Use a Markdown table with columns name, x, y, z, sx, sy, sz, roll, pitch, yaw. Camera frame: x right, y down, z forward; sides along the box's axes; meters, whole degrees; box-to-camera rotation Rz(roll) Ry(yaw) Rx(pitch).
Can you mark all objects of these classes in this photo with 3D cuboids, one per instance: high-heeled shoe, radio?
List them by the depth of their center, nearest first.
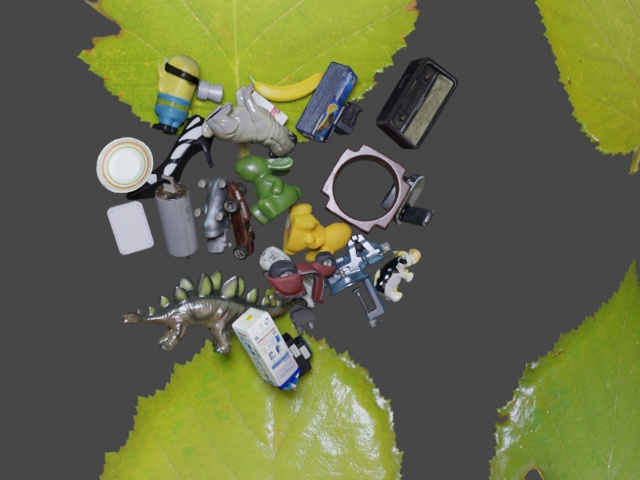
| name | x | y | z | sx | sy | sz | roll | pitch | yaw |
| --- | --- | --- | --- | --- | --- | --- | --- | --- | --- |
| high-heeled shoe | -0.360 | -0.196 | 1.266 | 0.249 | 0.086 | 0.145 | -22 | 75 | -1 |
| radio | 0.262 | -0.374 | 1.469 | 0.131 | 0.073 | 0.229 | 33 | 86 | -23 |

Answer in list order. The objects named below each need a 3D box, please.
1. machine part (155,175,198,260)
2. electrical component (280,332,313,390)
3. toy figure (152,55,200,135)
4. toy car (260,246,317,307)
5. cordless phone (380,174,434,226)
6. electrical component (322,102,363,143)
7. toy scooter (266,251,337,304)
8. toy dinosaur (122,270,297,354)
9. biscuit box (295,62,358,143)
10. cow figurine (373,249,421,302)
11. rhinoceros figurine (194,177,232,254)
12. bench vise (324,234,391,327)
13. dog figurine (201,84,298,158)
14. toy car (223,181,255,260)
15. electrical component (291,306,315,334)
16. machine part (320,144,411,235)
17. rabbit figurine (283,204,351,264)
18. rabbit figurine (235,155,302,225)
| name | x | y | z | sx | sy | sz | roll | pitch | yaw |
| --- | --- | --- | --- | --- | --- | --- | --- | --- | --- |
| machine part | -0.332 | -0.046 | 1.253 | 0.079 | 0.079 | 0.242 | -14 | 131 | -19 |
| electrical component | -0.087 | 0.321 | 1.458 | 0.134 | 0.058 | 0.114 | -33 | 111 | -14 |
| toy figure | -0.329 | -0.333 | 1.235 | 0.089 | 0.082 | 0.180 | 13 | 91 | 12 |
| toy car | -0.075 | 0.099 | 1.408 | 0.201 | 0.056 | 0.073 | 42 | 45 | -20 |
| cordless phone | 0.262 | -0.106 | 1.453 | 0.088 | 0.184 | 0.146 | 34 | 86 | -24 |
| electrical component | 0.055 | -0.298 | 1.400 | 0.047 | 0.075 | 0.119 | 28 | 84 | -23 |
| toy scooter | -0.041 | 0.109 | 1.345 | 0.184 | 0.075 | 0.135 | -12 | 112 | -19 |
| toy dinosaur | -0.251 | 0.180 | 1.346 | 0.471 | 0.105 | 0.198 | 6 | 92 | -33 |
| biscuit box | 0.018 | -0.352 | 1.373 | 0.202 | 0.063 | 0.059 | -61 | 149 | -2 |
| cow figurine | 0.214 | 0.086 | 1.535 | 0.098 | 0.068 | 0.167 | 31 | 86 | -17 |
| rhinoceros figurine | -0.253 | -0.061 | 1.306 | 0.073 | 0.112 | 0.190 | 1 | 84 | 7 |
| bench vise | 0.116 | 0.113 | 1.453 | 0.224 | 0.129 | 0.240 | -25 | 83 | -8 |
| dog figurine | -0.162 | -0.245 | 1.263 | 0.172 | 0.121 | 0.190 | -38 | 114 | -1 |
| toy car | -0.191 | -0.047 | 1.307 | 0.053 | 0.089 | 0.201 | 3 | 124 | 11 |
| electrical component | -0.050 | 0.208 | 1.472 | 0.063 | 0.021 | 0.094 | -22 | 107 | -16 |
| machine part | 0.119 | -0.132 | 1.412 | 0.201 | 0.087 | 0.201 | 31 | 92 | 2 |
| rabbit figurine | -0.003 | -0.004 | 1.399 | 0.173 | 0.122 | 0.162 | 3 | 106 | -18 |
| rabbit figurine | -0.130 | -0.147 | 1.334 | 0.159 | 0.121 | 0.170 | -40 | 96 | -14 |
